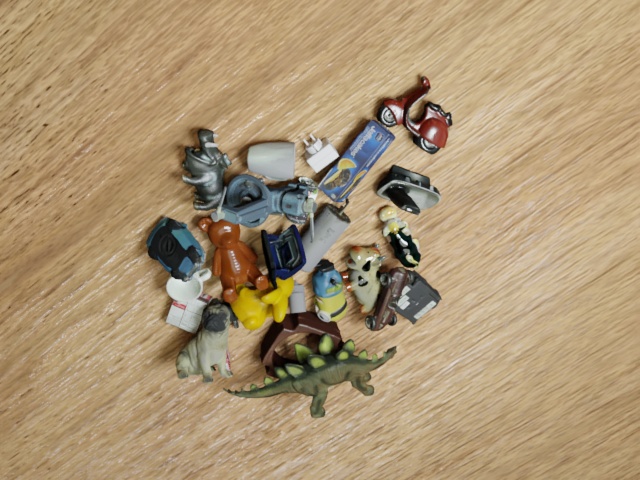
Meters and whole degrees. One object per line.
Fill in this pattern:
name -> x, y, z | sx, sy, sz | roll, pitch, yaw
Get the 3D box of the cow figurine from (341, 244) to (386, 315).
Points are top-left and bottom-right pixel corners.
cow figurine -> 0.125, 0.093, 1.403 | 0.127, 0.086, 0.194 | -27, 124, 4

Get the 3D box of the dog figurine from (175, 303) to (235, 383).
dog figurine -> -0.300, 0.252, 1.374 | 0.173, 0.121, 0.190 | 1, 89, 20

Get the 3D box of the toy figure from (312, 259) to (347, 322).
toy figure -> 0.026, 0.137, 1.415 | 0.089, 0.082, 0.179 | -6, 118, -4

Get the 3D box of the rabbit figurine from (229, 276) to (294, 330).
rabbit figurine -> -0.139, 0.142, 1.367 | 0.173, 0.162, 0.121 | -36, 108, -8

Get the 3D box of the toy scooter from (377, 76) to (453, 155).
toy scooter -> 0.231, -0.285, 1.210 | 0.184, 0.075, 0.135 | 29, 110, -18

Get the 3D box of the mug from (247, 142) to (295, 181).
mug -> -0.110, -0.177, 1.221 | 0.107, 0.081, 0.109 | 4, 153, -2

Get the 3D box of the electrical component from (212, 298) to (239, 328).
electrical component -> -0.258, 0.202, 1.426 | 0.078, 0.045, 0.102 | -4, 120, -5

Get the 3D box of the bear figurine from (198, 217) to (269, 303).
bear figurine -> -0.209, 0.030, 1.291 | 0.120, 0.132, 0.195 | -19, 128, -14

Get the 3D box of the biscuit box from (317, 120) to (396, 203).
biscuit box -> 0.084, -0.179, 1.237 | 0.059, 0.063, 0.202 | 44, 109, 16

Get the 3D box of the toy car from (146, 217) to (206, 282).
toy car -> -0.325, 0.024, 1.276 | 0.109, 0.162, 0.103 | -54, 158, 12

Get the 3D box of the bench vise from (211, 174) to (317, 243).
bench vise -> -0.132, -0.073, 1.167 | 0.224, 0.240, 0.128 | 25, 117, 24

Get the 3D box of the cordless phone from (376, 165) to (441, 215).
cordless phone -> 0.223, -0.095, 1.253 | 0.146, 0.184, 0.088 | 17, 111, -18

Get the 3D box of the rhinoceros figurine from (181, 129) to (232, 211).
rhinoceros figurine -> -0.253, -0.153, 1.207 | 0.112, 0.073, 0.190 | -8, 121, -3

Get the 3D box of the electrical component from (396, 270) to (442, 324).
electrical component -> 0.250, 0.151, 1.472 | 0.115, 0.058, 0.134 | -43, 117, 13

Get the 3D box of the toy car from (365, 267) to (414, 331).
toy car -> 0.181, 0.159, 1.390 | 0.089, 0.053, 0.202 | -3, 121, -36

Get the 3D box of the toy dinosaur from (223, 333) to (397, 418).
toy dinosaur -> -0.012, 0.361, 1.431 | 0.472, 0.105, 0.198 | -20, 114, -8

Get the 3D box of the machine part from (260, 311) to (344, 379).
machine part -> -0.050, 0.297, 1.492 | 0.201, 0.087, 0.201 | 23, 115, -20

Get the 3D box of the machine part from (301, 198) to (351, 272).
machine part -> -0.003, -0.004, 1.329 | 0.079, 0.079, 0.243 | 31, 111, -24

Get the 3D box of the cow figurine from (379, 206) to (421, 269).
cow figurine -> 0.200, -0.002, 1.353 | 0.068, 0.098, 0.167 | -28, 121, 14

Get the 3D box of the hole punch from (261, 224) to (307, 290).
hole punch -> -0.091, 0.032, 1.296 | 0.092, 0.142, 0.115 | -15, 160, -15
